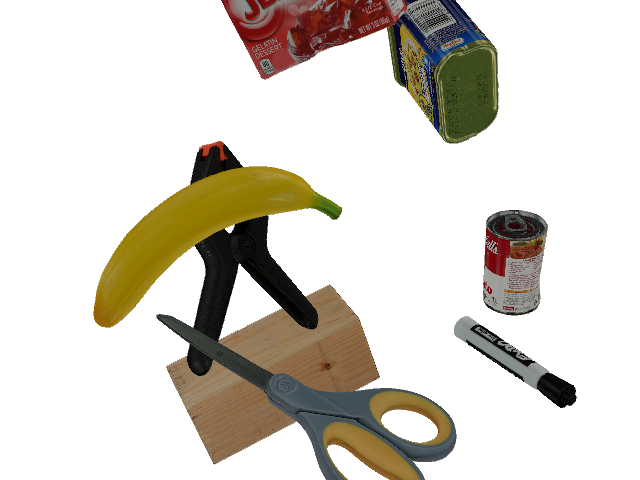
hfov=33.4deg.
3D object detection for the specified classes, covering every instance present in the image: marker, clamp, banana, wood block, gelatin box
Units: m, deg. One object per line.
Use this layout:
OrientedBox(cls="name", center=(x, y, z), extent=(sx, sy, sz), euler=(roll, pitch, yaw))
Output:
OrientedBox(cls="marker", center=(0.146, 0.091, 0.807), extent=(0.020, 0.020, 0.121), euler=(0, 22, -37))
OrientedBox(cls="clamp", center=(-0.073, 0.011, 1.014), extent=(0.036, 0.210, 0.164), euler=(-8, 0, 42))
OrientedBox(cls="banana", center=(-0.086, -0.004, 0.752), extent=(0.198, 0.069, 0.037), euler=(-25, 13, 9))
OrientedBox(cls="wood block", center=(-0.052, 0.146, 1.179), extent=(0.206, 0.091, 0.090), euler=(-26, 30, -10))
OrientedBox(cls="gelatin box", center=(-0.009, -0.136, 0.572), extent=(0.089, 0.073, 0.030), euler=(-18, 21, 29))

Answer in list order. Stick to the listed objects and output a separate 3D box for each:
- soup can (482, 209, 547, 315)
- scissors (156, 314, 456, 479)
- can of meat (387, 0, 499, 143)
OrientedBox(cls="soup can", center=(0.221, 0.025, 1.216), extent=(0.068, 0.102, 0.068), euler=(-2, 30, 1))
OrientedBox(cls="scissors", center=(-0.002, 0.087, 0.637), extent=(0.096, 0.016, 0.202), euler=(-24, 51, -35))
OrientedBox(cls="can of meat", center=(0.098, -0.139, 0.842), extent=(0.057, 0.084, 0.102), euler=(-24, -38, -7))
